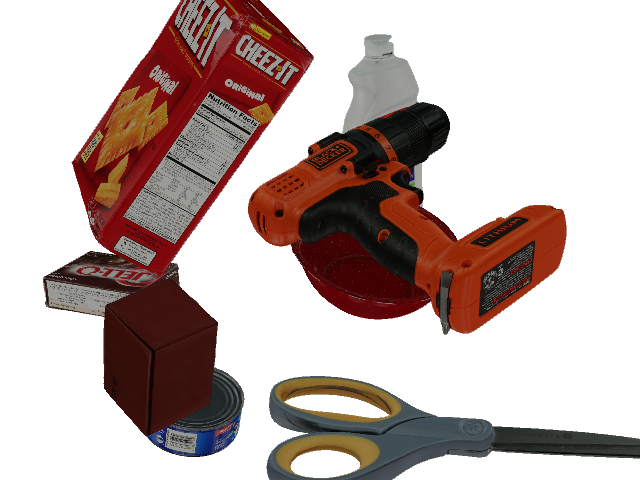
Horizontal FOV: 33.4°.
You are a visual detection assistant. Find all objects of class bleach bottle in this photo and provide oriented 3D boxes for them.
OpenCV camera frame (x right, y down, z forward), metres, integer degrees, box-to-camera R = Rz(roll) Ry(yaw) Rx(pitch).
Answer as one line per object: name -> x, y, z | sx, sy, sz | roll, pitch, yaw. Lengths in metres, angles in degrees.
bleach bottle -> 0.061, -0.100, 1.181 | 0.102, 0.251, 0.068 | -10, 24, -13

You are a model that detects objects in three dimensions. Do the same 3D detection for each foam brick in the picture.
foam brick -> -0.103, 0.074, 0.682 | 0.051, 0.078, 0.053 | -24, 49, -35

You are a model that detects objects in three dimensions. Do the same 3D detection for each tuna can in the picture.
tuna can -> -0.109, 0.143, 0.905 | 0.086, 0.034, 0.086 | 7, 31, -5

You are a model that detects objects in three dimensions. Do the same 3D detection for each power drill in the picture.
power drill -> 0.072, -0.024, 0.733 | 0.184, 0.057, 0.188 | -33, 44, -29

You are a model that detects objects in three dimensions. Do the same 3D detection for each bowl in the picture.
bowl -> 0.048, 0.023, 0.993 | 0.162, 0.055, 0.162 | 6, 39, -5

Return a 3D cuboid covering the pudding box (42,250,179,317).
pudding box -> -0.218, 0.047, 1.116 | 0.114, 0.039, 0.090 | 6, 18, 20

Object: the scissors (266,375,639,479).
scissors -> 0.062, 0.105, 0.518 | 0.202, 0.016, 0.096 | 10, 30, 20

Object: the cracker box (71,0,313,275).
cracker box -> -0.114, -0.103, 0.869 | 0.072, 0.214, 0.164 | 29, 15, -30
